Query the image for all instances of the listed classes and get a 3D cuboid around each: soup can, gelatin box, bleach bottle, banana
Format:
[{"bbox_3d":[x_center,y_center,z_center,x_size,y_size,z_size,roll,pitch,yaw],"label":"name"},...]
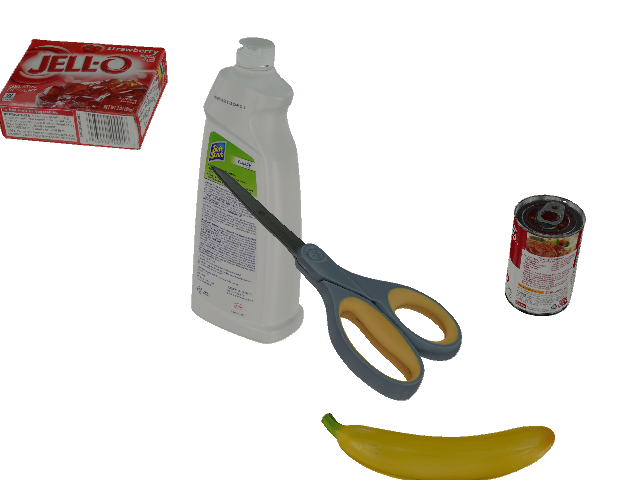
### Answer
[{"bbox_3d":[0.220,0.015,1.051,0.068,0.102,0.068,0,37,0],"label":"soup can"},{"bbox_3d":[-0.146,-0.092,0.659,0.089,0.030,0.073,6,43,5],"label":"gelatin box"},{"bbox_3d":[-0.056,-0.043,0.903,0.103,0.251,0.068,19,28,26],"label":"bleach bottle"},{"bbox_3d":[0.100,0.169,0.872,0.197,0.037,0.069,6,37,-4],"label":"banana"}]

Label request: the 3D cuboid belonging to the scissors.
[{"bbox_3d":[0.014,0.016,0.664,0.096,0.016,0.202,-6,47,-35],"label":"scissors"}]
